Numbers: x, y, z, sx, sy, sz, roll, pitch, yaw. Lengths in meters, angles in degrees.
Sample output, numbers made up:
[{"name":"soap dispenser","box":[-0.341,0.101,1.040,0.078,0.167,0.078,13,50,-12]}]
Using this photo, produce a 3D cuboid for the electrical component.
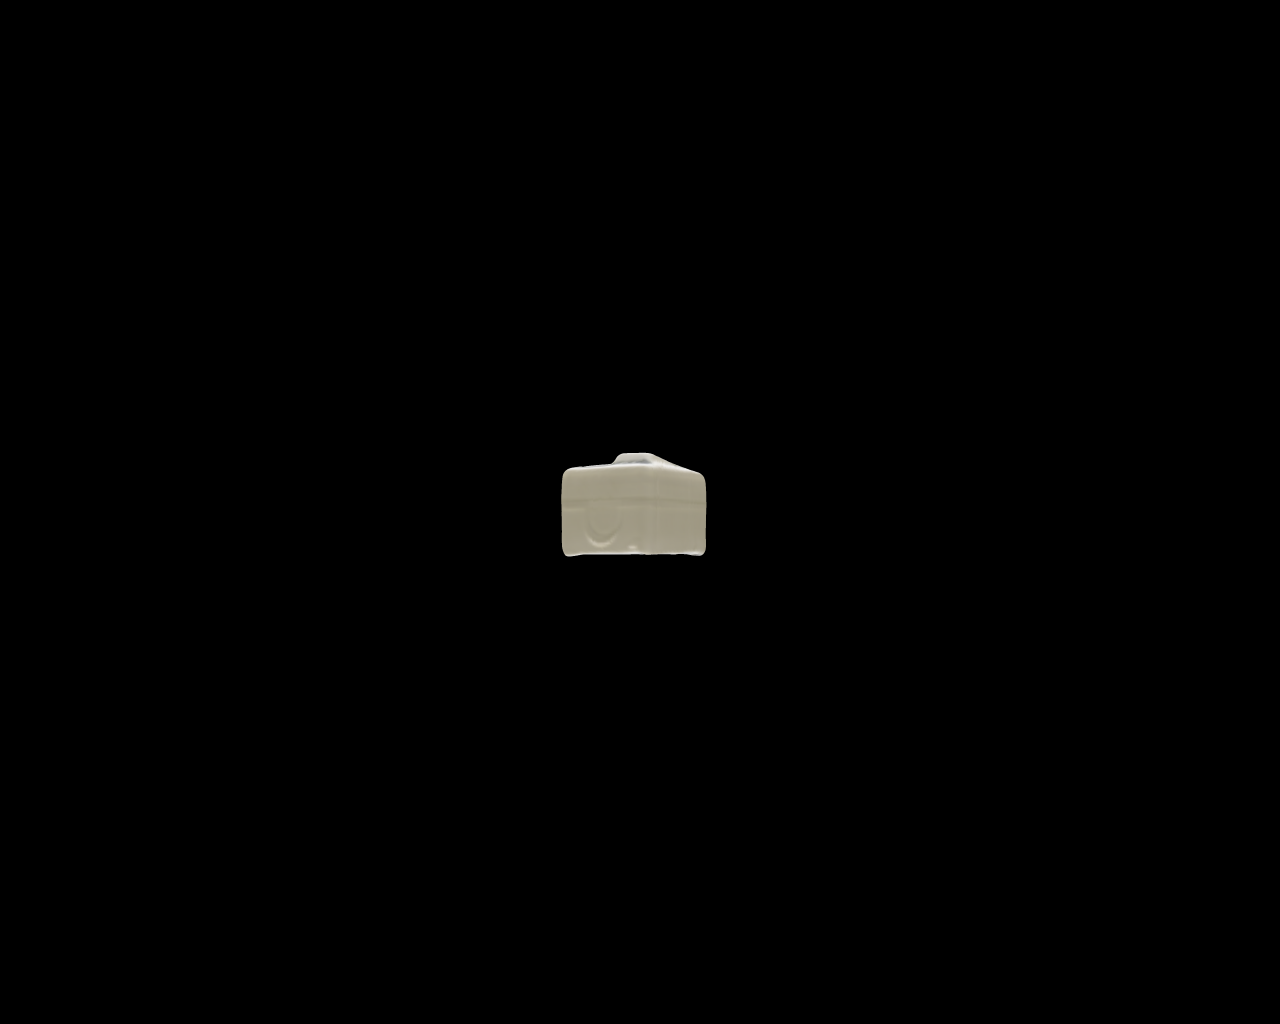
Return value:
[{"name":"electrical component","box":[0.001,-0.003,0.650,0.062,0.061,0.096,-1,-2,28]}]
